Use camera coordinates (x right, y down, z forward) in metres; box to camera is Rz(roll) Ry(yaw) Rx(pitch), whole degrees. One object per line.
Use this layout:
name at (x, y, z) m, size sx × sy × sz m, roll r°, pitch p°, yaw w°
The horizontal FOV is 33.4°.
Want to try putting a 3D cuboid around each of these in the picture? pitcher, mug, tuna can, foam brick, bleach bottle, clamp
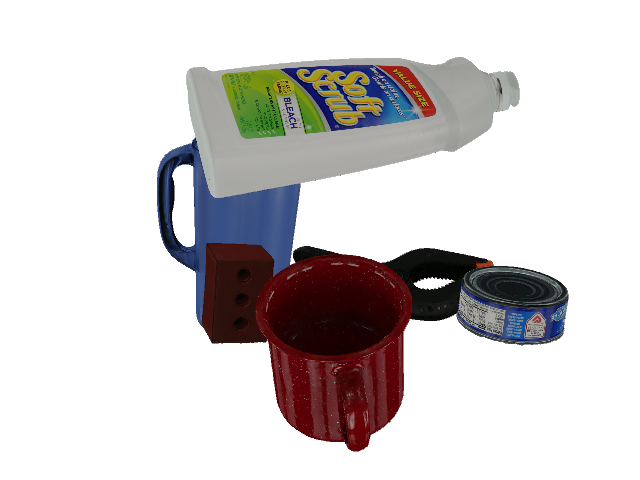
pitcher at (-0.103, -0.008, 1.284) m, size 0.149 × 0.243 × 0.144 m, roll 19°, pitch 27°, yaw 29°
mug at (0.013, 0.076, 0.646) m, size 0.093 × 0.081 × 0.117 m, roll -11°, pitch 40°, yaw -7°
tuna can at (0.153, 0.050, 0.849) m, size 0.086 × 0.034 × 0.086 m, roll 4°, pitch 20°, yaw -2°
foam brick at (-0.074, 0.046, 0.945) m, size 0.053 × 0.078 × 0.051 m, roll 0°, pitch 15°, yaw -16°
bleach bottle at (0.029, -0.103, 0.827) m, size 0.250 × 0.102 × 0.068 m, roll -11°, pitch -31°, yaw -9°
clamp at (0.077, 0.058, 1.101) m, size 0.210 × 0.036 × 0.164 m, roll -5°, pitch 42°, yaw 1°
